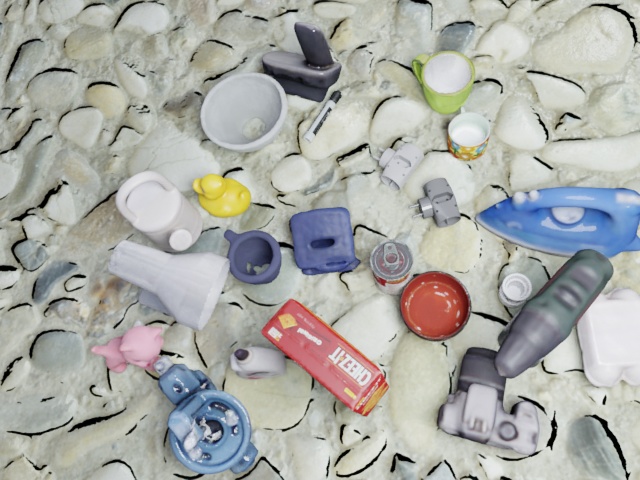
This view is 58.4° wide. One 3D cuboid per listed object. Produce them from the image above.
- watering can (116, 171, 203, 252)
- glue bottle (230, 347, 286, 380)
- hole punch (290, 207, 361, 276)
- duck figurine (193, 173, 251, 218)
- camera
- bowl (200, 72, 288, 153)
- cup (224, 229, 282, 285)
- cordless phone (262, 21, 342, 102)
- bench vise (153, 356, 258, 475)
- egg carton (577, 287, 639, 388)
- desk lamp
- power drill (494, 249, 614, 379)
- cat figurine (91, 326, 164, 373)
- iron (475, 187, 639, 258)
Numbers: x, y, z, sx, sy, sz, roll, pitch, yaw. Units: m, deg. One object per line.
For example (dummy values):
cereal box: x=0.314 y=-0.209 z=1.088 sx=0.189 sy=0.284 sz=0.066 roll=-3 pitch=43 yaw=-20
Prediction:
watering can: x=-0.275 y=-0.052 z=0.984 sx=0.172 sy=0.194 sz=0.101 roll=25 pitch=76 yaw=17
glue bottle: x=-0.104 y=0.187 z=0.883 sx=0.078 sy=0.173 sz=0.037 roll=-12 pitch=69 yaw=4
hole punch: x=0.009 y=0.003 z=0.976 sx=0.108 sy=0.091 sz=0.101 roll=-8 pitch=69 yaw=6
duck figurine: x=-0.181 y=-0.089 z=1.042 sx=0.104 sy=0.086 sz=0.077 roll=10 pitch=72 yaw=12
camera: x=0.255 y=0.235 z=0.850 sx=0.143 sy=0.101 sz=0.137 roll=11 pitch=72 yaw=13
bowl: x=-0.137 y=-0.230 z=1.092 sx=0.167 sy=0.075 sz=0.167 roll=-3 pitch=70 yaw=8
cup: x=-0.113 y=0.033 z=0.983 sx=0.117 sy=0.095 sz=0.092 roll=38 pitch=80 yaw=19
cordless phone: x=-0.042 y=-0.351 z=1.062 sx=0.147 sy=0.185 sz=0.094 roll=13 pitch=73 yaw=13
bench vise: x=-0.196 y=0.263 z=0.845 sx=0.207 sy=0.220 sz=0.121 roll=27 pitch=77 yaw=17
egg carton: x=0.446 y=0.147 z=0.870 sx=0.107 sy=0.069 sz=0.150 roll=-5 pitch=70 yaw=7
desk lamp: x=-0.232 y=0.072 z=0.923 sx=0.203 sy=0.214 sz=0.118 roll=17 pitch=74 yaw=14
power drill: x=0.320 y=0.121 z=0.824 sx=0.075 sy=0.209 sz=0.230 roll=40 pitch=81 yaw=20
cat figurine: x=-0.312 y=0.179 z=0.948 sx=0.127 sy=0.118 sz=0.067 roll=-6 pitch=69 yaw=7
iron: x=0.385 y=-0.048 z=0.911 sx=0.258 sy=0.141 sz=0.118 roll=4 pitch=71 yaw=10
